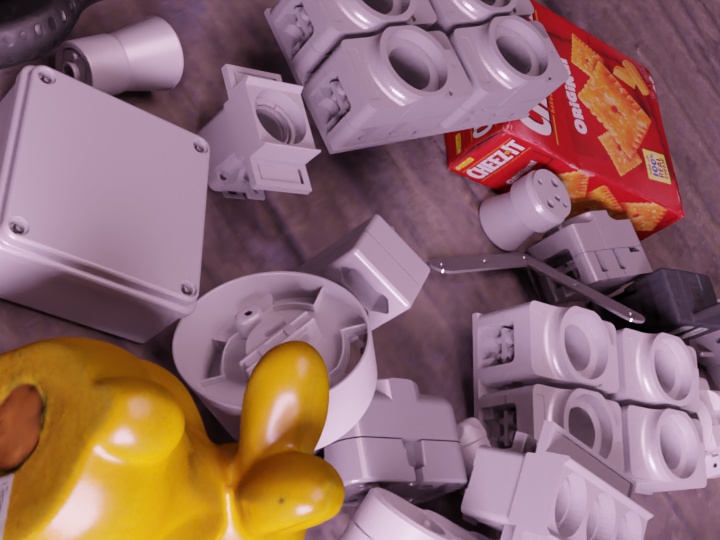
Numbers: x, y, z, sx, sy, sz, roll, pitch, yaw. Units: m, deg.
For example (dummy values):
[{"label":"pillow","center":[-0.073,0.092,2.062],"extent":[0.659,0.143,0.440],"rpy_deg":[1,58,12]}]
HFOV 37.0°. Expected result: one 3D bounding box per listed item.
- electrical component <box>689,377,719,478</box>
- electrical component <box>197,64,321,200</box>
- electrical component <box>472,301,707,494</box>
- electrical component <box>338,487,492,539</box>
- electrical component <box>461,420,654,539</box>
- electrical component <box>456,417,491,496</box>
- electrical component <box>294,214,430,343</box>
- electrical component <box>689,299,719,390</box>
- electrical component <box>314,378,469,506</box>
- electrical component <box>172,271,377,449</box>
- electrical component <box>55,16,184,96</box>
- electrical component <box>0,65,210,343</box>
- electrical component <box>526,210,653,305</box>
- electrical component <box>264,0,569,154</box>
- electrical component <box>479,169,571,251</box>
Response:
[{"label":"electrical component","center":[0.255,0.122,0.833],"extent":[0.057,0.058,0.078],"rpy_deg":[9,60,-44]},{"label":"electrical component","center":[-0.063,-0.078,0.643],"extent":[0.042,0.064,0.081],"rpy_deg":[4,63,-43]},{"label":"electrical component","center":[0.166,0.092,0.747],"extent":[0.186,0.060,0.105],"rpy_deg":[15,67,-37]},{"label":"electrical component","center":[0.036,0.176,0.588],"extent":[0.138,0.052,0.073],"rpy_deg":[33,89,-39]},{"label":"electrical component","center":[0.116,0.143,0.632],"extent":[0.121,0.063,0.078],"rpy_deg":[36,66,-46]},{"label":"electrical component","center":[0.070,0.125,0.669],"extent":[0.035,0.035,0.061],"rpy_deg":[-16,80,-48]},{"label":"electrical component","center":[0.000,0.000,0.641],"extent":[0.047,0.083,0.075],"rpy_deg":[46,42,-13]},{"label":"electrical component","center":[0.313,0.065,0.934],"extent":[0.079,0.043,0.077],"rpy_deg":[5,62,-42]},{"label":"electrical component","center":[0.011,0.099,0.613],"extent":[0.095,0.054,0.059],"rpy_deg":[10,59,-40]},{"label":"electrical component","center":[-0.041,0.046,0.560],"extent":[0.064,0.099,0.099],"rpy_deg":[72,22,-48]},{"label":"electrical component","center":[-0.139,-0.118,0.613],"extent":[0.065,0.044,0.044],"rpy_deg":[-26,85,-44]},{"label":"electrical component","center":[-0.137,-0.032,0.549],"extent":[0.109,0.056,0.108],"rpy_deg":[23,52,-33]},{"label":"electrical component","center":[0.180,-0.011,0.846],"extent":[0.089,0.050,0.055],"rpy_deg":[-6,70,-46]},{"label":"electrical component","center":[0.045,-0.150,0.717],"extent":[0.186,0.060,0.105],"rpy_deg":[-16,75,-38]},{"label":"electrical component","center":[0.125,-0.045,0.811],"extent":[0.045,0.055,0.045],"rpy_deg":[23,51,-33]}]
